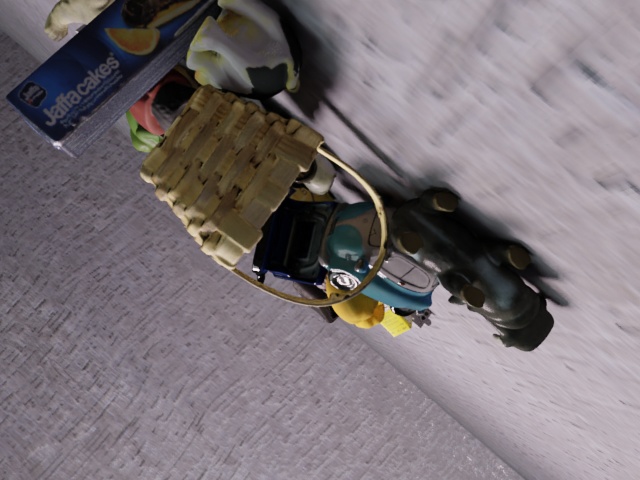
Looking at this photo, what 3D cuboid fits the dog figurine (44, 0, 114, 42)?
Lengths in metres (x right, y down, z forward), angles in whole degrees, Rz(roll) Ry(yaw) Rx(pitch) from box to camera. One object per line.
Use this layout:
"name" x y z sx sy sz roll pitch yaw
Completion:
"dog figurine" -0.231 -0.281 0.562 0.191 0.121 0.172 20 165 28

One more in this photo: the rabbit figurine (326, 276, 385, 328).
"rabbit figurine" 0.060 0.044 0.714 0.162 0.122 0.173 66 -155 -4

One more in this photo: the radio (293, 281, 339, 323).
"radio" 0.028 0.085 1.070 0.073 0.131 0.229 40 171 19

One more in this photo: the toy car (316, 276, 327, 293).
"toy car" -0.002 -0.003 0.858 0.089 0.053 0.202 48 -159 -32

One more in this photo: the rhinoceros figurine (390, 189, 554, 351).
"rhinoceros figurine" 0.146 0.034 0.523 0.190 0.073 0.112 41 170 2

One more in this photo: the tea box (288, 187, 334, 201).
"tea box" -0.066 -0.095 0.791 0.169 0.068 0.098 48 168 -34

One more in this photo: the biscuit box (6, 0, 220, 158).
"biscuit box" -0.182 -0.167 0.493 0.059 0.202 0.063 44 170 -6

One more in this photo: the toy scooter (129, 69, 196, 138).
"toy scooter" -0.196 -0.169 0.658 0.135 0.075 0.184 38 177 8

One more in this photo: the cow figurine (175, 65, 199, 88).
"cow figurine" -0.209 -0.204 0.810 0.127 0.085 0.195 40 174 1

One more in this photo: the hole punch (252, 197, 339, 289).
"hole punch" -0.032 -0.001 0.682 0.092 0.142 0.116 10 175 -5

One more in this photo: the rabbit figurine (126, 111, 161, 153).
"rabbit figurine" -0.272 -0.205 0.984 0.170 0.121 0.159 53 154 22

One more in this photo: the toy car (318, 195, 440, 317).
"toy car" 0.086 0.017 0.614 0.161 0.109 0.103 33 149 -16

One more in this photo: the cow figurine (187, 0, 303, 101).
"cow figurine" -0.067 -0.162 0.494 0.098 0.068 0.167 33 175 -15

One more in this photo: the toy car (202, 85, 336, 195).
"toy car" -0.063 -0.130 0.663 0.202 0.056 0.073 42 178 -1
